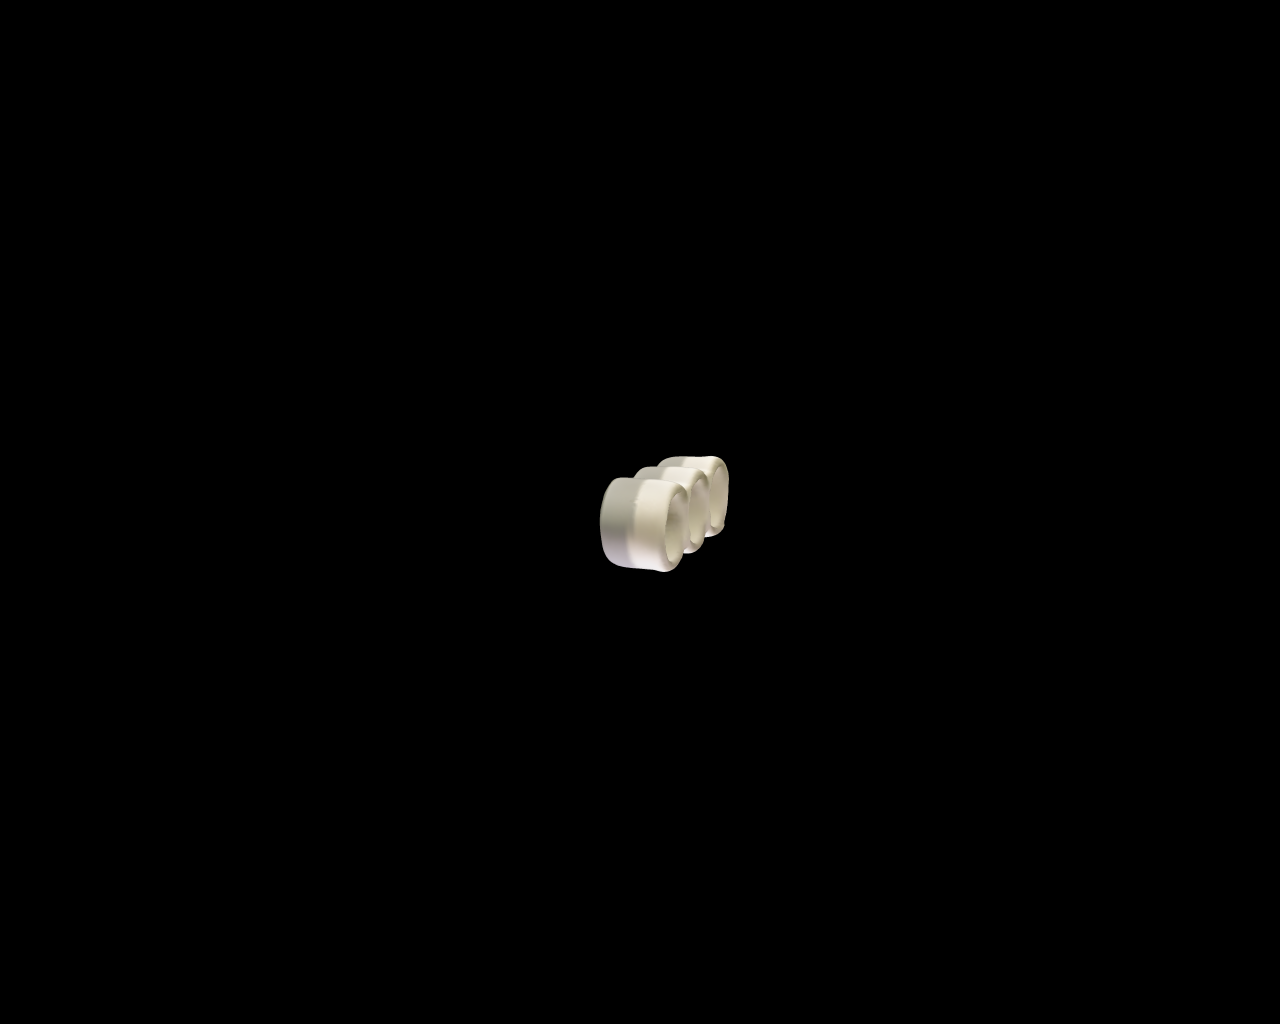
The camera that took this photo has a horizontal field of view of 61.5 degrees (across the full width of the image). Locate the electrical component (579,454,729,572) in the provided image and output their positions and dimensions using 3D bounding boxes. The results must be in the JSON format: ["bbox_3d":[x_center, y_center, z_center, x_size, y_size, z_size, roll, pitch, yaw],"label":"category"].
[{"bbox_3d":[0.001,-0.003,0.650,0.074,0.052,0.138,4,13,19],"label":"electrical component"}]
